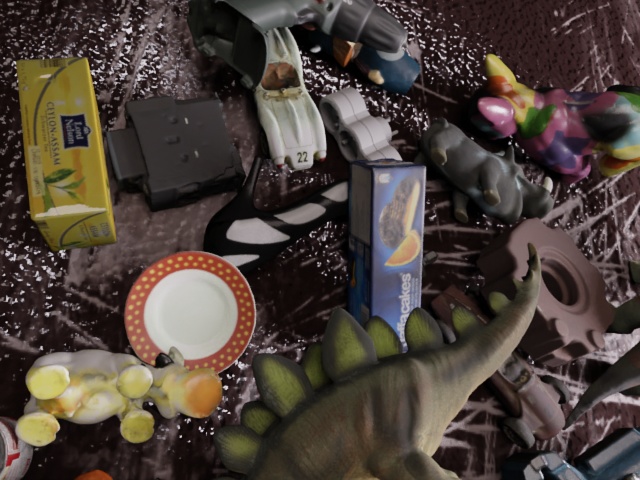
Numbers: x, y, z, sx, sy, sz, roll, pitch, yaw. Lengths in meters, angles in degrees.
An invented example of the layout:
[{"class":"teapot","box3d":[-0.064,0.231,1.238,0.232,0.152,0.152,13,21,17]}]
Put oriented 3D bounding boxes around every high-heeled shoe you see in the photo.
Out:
[{"class":"high-heeled shoe","box3d":[-0.001,-0.002,0.605,0.249,0.086,0.145,14,88,-20]}]

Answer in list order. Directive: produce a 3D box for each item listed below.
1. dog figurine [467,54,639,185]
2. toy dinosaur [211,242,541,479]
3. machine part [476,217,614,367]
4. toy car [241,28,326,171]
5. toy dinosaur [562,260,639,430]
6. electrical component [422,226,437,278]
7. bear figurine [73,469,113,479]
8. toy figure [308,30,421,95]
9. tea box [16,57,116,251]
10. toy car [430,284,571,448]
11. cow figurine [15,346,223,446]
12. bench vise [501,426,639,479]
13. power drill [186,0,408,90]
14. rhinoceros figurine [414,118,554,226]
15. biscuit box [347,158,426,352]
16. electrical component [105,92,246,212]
[{"class":"dog figurine","box3d":[0.303,-0.164,0.694,0.219,0.192,0.108,22,72,-24]},{"class":"toy dinosaur","box3d":[0.047,0.158,0.463,0.471,0.105,0.199,-27,65,-16]},{"class":"machine part","box3d":[0.272,0.056,0.642,0.179,0.056,0.179,17,53,-23]},{"class":"toy car","box3d":[-0.049,-0.177,0.656,0.073,0.056,0.201,-12,74,-20]},{"class":"toy dinosaur","box3d":[0.449,0.077,0.636,0.131,0.192,0.405,41,64,3]},{"class":"electrical component","box3d":[0.095,0.022,0.635,0.094,0.021,0.063,-27,98,-22]},{"class":"bear figurine","box3d":[-0.194,0.290,0.409,0.120,0.132,0.196,-10,68,-14]},{"class":"toy figure","box3d":[0.058,-0.249,0.715,0.154,0.057,0.064,28,27,-3]},{"class":"tea box","box3d":[-0.253,-0.084,0.541,0.068,0.098,0.169,-10,75,-18]},{"class":"toy car","box3d":[0.207,0.140,0.620,0.089,0.053,0.202,-34,84,-21]},{"class":"cow figurine","box3d":[-0.179,0.135,0.494,0.167,0.098,0.068,6,94,-23]},{"class":"bench vise","box3d":[0.306,0.315,0.547,0.224,0.128,0.241,-23,71,-24]},{"class":"power drill","box3d":[-0.030,-0.255,0.614,0.232,0.086,0.207,37,57,8]},{"class":"rhinoceros figurine","box3d":[0.209,-0.080,0.692,0.190,0.073,0.112,33,55,-1]},{"class":"biscuit box","box3d":[0.068,0.019,0.566,0.063,0.059,0.202,-6,106,-19]},{"class":"electrical component","box3d":[-0.162,-0.097,0.594,0.134,0.058,0.115,-16,74,-21]}]
